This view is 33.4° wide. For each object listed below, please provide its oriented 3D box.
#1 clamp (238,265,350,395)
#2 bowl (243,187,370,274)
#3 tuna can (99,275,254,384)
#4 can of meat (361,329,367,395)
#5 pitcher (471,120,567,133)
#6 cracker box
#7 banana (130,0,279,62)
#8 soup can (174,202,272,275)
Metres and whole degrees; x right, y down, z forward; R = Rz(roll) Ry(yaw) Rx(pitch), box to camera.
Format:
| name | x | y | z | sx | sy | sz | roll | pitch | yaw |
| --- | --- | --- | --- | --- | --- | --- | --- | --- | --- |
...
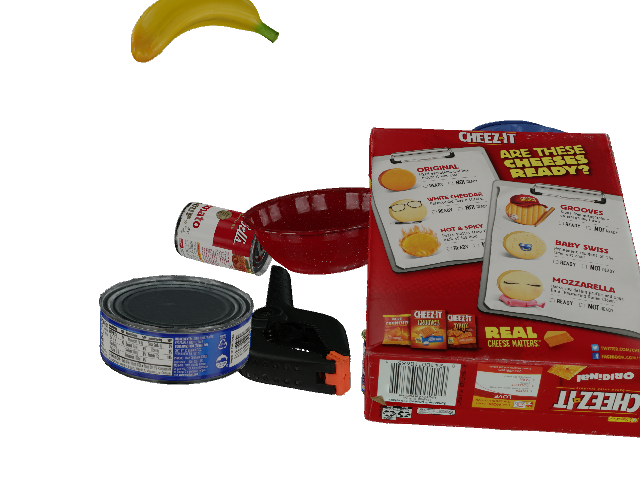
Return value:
| name | x | y | z | sx | sy | sz | roll | pitch | yaw |
| --- | --- | --- | --- | --- | --- | --- | --- | --- | --- |
| clamp | -0.039 | 0.069 | 0.855 | 0.164 | 0.036 | 0.210 | -21 | 27 | -40 |
| bowl | 0.007 | -0.007 | 1.053 | 0.162 | 0.055 | 0.162 | -6 | 16 | 2 |
| tuna can | -0.081 | 0.049 | 0.599 | 0.086 | 0.034 | 0.086 | 4 | 17 | -1 |
| can of meat | 0.100 | 0.151 | 1.340 | 0.101 | 0.084 | 0.058 | -12 | 29 | -29 |
| pitcher | 0.220 | -0.005 | 1.220 | 0.149 | 0.243 | 0.145 | -1 | 25 | -6 |
| cracker box | 0.110 | 0.019 | 0.672 | 0.164 | 0.072 | 0.213 | 2 | 41 | 2 |
| banana | -0.119 | -0.212 | 1.023 | 0.070 | 0.037 | 0.197 | 45 | 38 | 19 |
| soup can | -0.110 | -0.003 | 1.248 | 0.102 | 0.068 | 0.068 | 13 | 4 | 19 |
